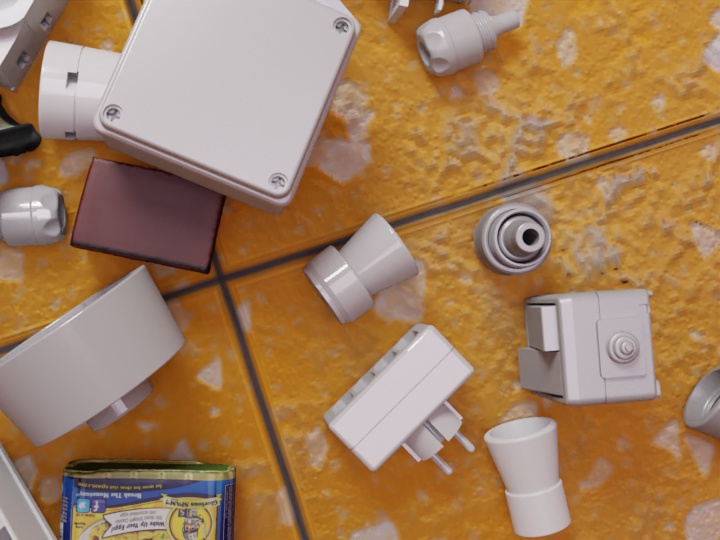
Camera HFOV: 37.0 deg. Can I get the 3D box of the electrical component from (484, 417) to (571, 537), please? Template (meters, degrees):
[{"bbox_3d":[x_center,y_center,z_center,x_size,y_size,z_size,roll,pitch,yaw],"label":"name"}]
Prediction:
[{"bbox_3d":[0.103,0.125,0.642,0.044,0.044,0.065,-14,95,-6],"label":"electrical component"}]

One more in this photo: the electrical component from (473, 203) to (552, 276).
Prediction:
[{"bbox_3d":[0.092,-0.018,0.633,0.043,0.062,0.043,0,90,-6],"label":"electrical component"}]

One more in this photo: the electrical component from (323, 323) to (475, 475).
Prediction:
[{"bbox_3d":[0.035,0.087,0.633,0.083,0.047,0.075,-44,94,-6],"label":"electrical component"}]

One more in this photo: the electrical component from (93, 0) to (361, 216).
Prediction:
[{"bbox_3d":[-0.070,-0.099,0.573,0.109,0.056,0.108,22,82,-5],"label":"electrical component"}]

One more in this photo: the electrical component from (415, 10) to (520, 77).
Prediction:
[{"bbox_3d":[0.066,-0.141,0.647,0.061,0.035,0.035,-22,91,-8],"label":"electrical component"}]

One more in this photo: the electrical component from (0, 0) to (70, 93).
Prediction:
[{"bbox_3d":[-0.244,-0.180,0.602,0.150,0.062,0.089,29,86,-4],"label":"electrical component"}]

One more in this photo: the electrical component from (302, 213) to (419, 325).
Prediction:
[{"bbox_3d":[0.000,0.000,0.632,0.055,0.045,0.045,-36,92,-5],"label":"electrical component"}]

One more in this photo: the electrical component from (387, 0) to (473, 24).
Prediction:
[{"bbox_3d":[0.041,-0.189,0.643,0.064,0.042,0.081,9,88,-9],"label":"electrical component"}]

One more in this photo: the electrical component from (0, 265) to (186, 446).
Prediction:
[{"bbox_3d":[-0.146,0.052,0.587,0.108,0.108,0.060,-34,99,-6],"label":"electrical component"}]

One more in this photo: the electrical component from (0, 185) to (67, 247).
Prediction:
[{"bbox_3d":[-0.202,-0.030,0.617,0.061,0.035,0.035,-5,89,-4],"label":"electrical component"}]

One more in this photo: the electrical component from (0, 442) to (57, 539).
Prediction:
[{"bbox_3d":[-0.228,0.151,0.574,0.109,0.056,0.109,-41,55,-6],"label":"electrical component"}]

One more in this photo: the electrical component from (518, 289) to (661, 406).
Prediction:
[{"bbox_3d":[0.129,0.044,0.618,0.061,0.096,0.061,-4,89,-6],"label":"electrical component"}]

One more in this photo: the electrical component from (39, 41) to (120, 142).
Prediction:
[{"bbox_3d":[-0.155,-0.100,0.614,0.047,0.055,0.055,5,88,-9],"label":"electrical component"}]

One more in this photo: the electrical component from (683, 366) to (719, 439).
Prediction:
[{"bbox_3d":[0.233,0.091,0.654,0.055,0.045,0.045,33,86,-5],"label":"electrical component"}]
